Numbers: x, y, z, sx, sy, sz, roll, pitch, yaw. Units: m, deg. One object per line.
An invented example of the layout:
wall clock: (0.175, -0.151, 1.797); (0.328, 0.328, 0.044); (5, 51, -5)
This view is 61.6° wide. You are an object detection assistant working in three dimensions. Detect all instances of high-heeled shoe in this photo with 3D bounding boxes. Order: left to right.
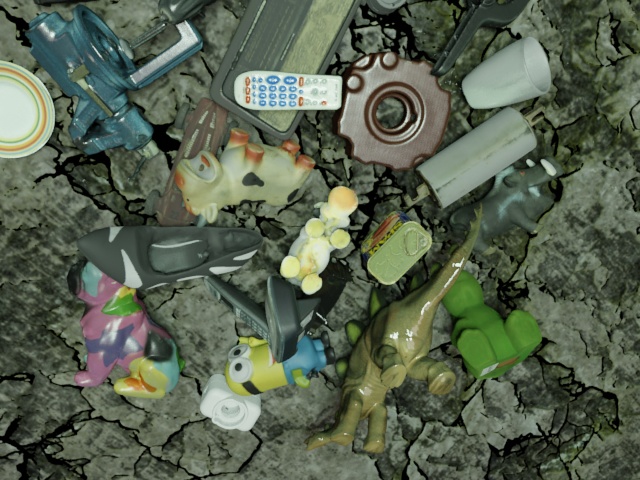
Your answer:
high-heeled shoe: (-0.191, 0.009, 0.741); (0.145, 0.248, 0.086); (-21, 74, 22)

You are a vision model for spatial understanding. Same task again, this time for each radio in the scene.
radio: (-0.051, -0.266, 0.734); (0.131, 0.073, 0.229); (26, 102, -14)

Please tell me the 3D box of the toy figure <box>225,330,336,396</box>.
toy figure: (-0.065, 0.202, 0.871); (0.180, 0.082, 0.089); (-11, 113, -4)

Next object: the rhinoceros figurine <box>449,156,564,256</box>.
rhinoceros figurine: (0.294, -0.057, 0.845); (0.190, 0.073, 0.112); (-33, 97, 6)

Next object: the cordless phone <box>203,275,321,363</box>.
cordless phone: (-0.098, 0.089, 0.795); (0.184, 0.146, 0.089); (33, 64, 11)

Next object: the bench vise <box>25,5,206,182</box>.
bench vise: (-0.245, -0.221, 0.705); (0.241, 0.129, 0.223); (-31, 111, 8)

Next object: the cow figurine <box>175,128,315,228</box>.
cow figurine: (-0.112, -0.084, 0.745); (0.195, 0.086, 0.127); (-1, 125, -45)

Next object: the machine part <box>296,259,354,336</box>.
machine part: (-0.005, 0.092, 0.864); (0.084, 0.039, 0.139); (35, 112, -11)

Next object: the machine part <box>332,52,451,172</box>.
machine part: (0.105, -0.186, 0.787); (0.179, 0.056, 0.179); (-2, 108, -7)

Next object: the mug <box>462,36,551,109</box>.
mug: (0.265, -0.237, 0.772); (0.107, 0.109, 0.080); (-13, 122, 43)

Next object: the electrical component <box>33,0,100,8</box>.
electrical component: (-0.313, -0.346, 0.694); (0.119, 0.048, 0.074); (-6, 109, -3)

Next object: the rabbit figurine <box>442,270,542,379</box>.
rabbit figurine: (0.257, 0.125, 0.861); (0.121, 0.170, 0.159); (-26, 150, 3)

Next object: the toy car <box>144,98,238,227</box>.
toy car: (-0.187, -0.104, 0.781); (0.089, 0.053, 0.202); (22, 104, -9)

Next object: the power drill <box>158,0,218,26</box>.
power drill: (-0.164, -0.395, 0.645); (0.207, 0.086, 0.232); (46, 69, -4)

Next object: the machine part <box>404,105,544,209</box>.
machine part: (0.233, -0.122, 0.810); (0.243, 0.079, 0.079); (-35, 108, 4)

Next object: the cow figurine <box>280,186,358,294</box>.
cow figurine: (0.001, -0.002, 0.821); (0.068, 0.098, 0.167); (33, 83, -7)

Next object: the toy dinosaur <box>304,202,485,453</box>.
toy dinosaur: (0.113, 0.154, 0.812); (0.105, 0.199, 0.471); (30, 112, -24)

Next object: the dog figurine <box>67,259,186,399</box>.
dog figurine: (-0.286, 0.114, 0.809); (0.191, 0.108, 0.219); (14, 102, -10)
